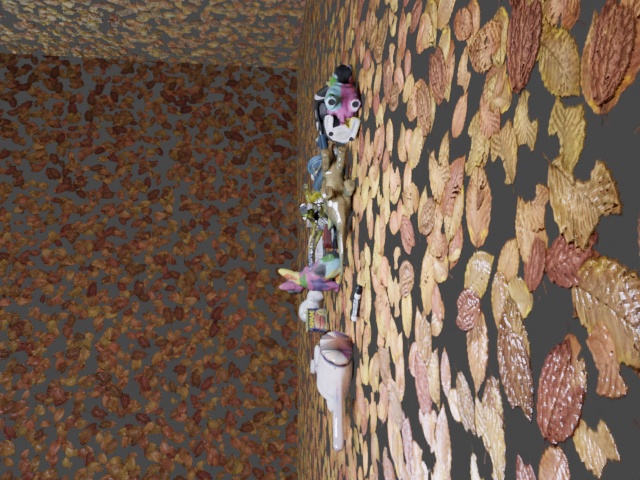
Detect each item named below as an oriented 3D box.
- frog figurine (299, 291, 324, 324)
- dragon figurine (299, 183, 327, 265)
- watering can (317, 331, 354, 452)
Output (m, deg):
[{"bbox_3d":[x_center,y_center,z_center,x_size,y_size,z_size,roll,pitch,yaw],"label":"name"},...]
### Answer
[{"bbox_3d":[-0.040,0.282,2.255,0.140,0.122,0.157,-60,-36,-63],"label":"frog figurine"},{"bbox_3d":[0.006,-0.103,2.048,0.243,0.122,0.409,-8,-75,-74],"label":"dragon figurine"},{"bbox_3d":[0.048,0.415,1.506,0.354,0.104,0.220,-103,16,-66],"label":"watering can"}]
